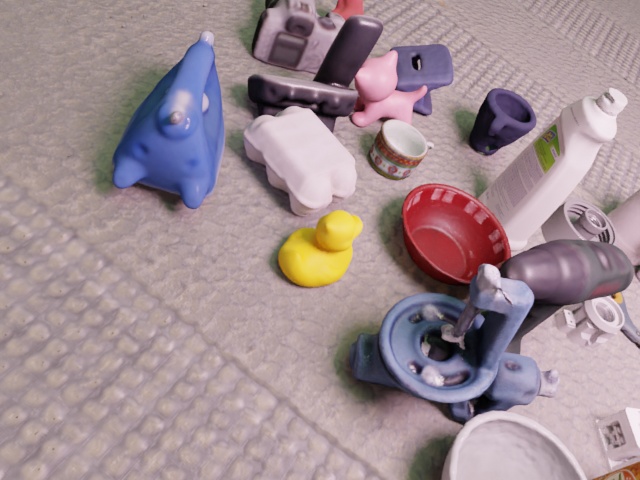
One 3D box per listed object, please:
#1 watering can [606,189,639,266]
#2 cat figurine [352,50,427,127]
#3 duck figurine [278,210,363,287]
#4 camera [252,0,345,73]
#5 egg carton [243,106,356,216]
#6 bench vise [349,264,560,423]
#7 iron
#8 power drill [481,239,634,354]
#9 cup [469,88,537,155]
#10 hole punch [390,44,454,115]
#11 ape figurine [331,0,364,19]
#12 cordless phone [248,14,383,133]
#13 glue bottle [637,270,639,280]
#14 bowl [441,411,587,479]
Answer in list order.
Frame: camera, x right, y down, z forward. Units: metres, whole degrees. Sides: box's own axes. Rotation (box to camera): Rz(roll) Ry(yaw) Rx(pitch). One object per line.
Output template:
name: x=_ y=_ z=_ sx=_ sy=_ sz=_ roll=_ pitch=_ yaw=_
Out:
watering can: x=0.543 y=-0.045 z=0.890 sx=0.101 sy=0.194 sz=0.172 roll=7 pitch=53 yaw=-22
cat figurine: x=0.098 y=-0.224 z=0.856 sx=0.128 sy=0.117 sz=0.067 roll=11 pitch=51 yaw=-18
duck figurine: x=0.006 y=0.002 z=0.659 sx=0.105 sy=0.086 sz=0.077 roll=-23 pitch=68 yaw=-37
camera: x=-0.030 y=-0.345 z=0.896 sx=0.143 sy=0.100 sz=0.136 roll=7 pitch=53 yaw=-22
egg carton: x=-0.024 y=-0.103 z=0.736 sx=0.107 sy=0.069 sz=0.150 roll=-29 pitch=72 yaw=-39
bench vise: x=0.158 y=0.097 z=0.573 sx=0.208 sy=0.219 sz=0.121 roll=5 pitch=54 yaw=-23
iron: x=-0.155 y=-0.167 z=0.670 sx=0.119 sy=0.141 sz=0.258 roll=16 pitch=50 yaw=-15
power drill: x=0.233 y=0.071 z=0.638 sx=0.230 sy=0.208 sz=0.075 roll=-10 pitch=60 yaw=-32
cup: x=0.282 y=-0.178 z=0.928 sx=0.091 sy=0.095 sz=0.118 roll=40 pitch=48 yaw=6
hole punch: x=0.157 y=-0.274 z=0.941 sx=0.101 sy=0.091 sz=0.108 roll=13 pitch=51 yaw=-17
ape figurine: x=0.046 y=-0.385 z=0.969 sx=0.078 sy=0.092 sz=0.076 roll=-19 pitch=65 yaw=-35
cordless phone: x=-0.007 y=-0.232 z=0.764 sx=0.148 sy=0.185 sz=0.094 roll=-1 pitch=56 yaw=-27
glue bottle: x=0.568 y=0.031 z=0.859 sx=0.037 sy=0.173 sz=0.078 roll=-26 pitch=70 yaw=-38
bowl: x=0.181 y=0.260 z=0.558 sx=0.168 sy=0.074 sz=0.167 roll=14 pitch=51 yaw=-17
